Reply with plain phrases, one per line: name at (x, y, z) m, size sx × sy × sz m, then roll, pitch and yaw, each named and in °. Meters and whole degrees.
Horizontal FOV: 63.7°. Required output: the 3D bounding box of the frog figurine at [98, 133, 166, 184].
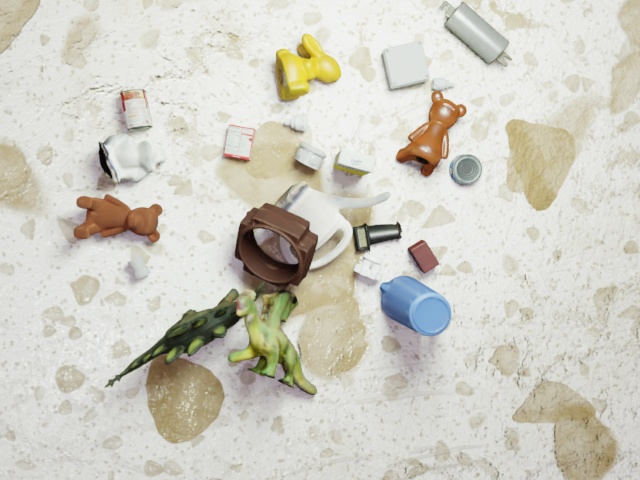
frog figurine at (-0.506, -0.226, 1.393) m, size 0.161 × 0.121 × 0.138 m, roll -25°, pitch 87°, yaw -35°

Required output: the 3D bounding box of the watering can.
watering can at (0.004, -0.069, 1.379) m, size 0.224 × 0.105 × 0.343 m, roll 43°, pitch 111°, yaw -6°

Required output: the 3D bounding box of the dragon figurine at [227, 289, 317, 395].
dragon figurine at (-0.103, 0.255, 1.380) m, size 0.122 × 0.404 × 0.247 m, roll 0°, pitch 64°, yaw 37°
